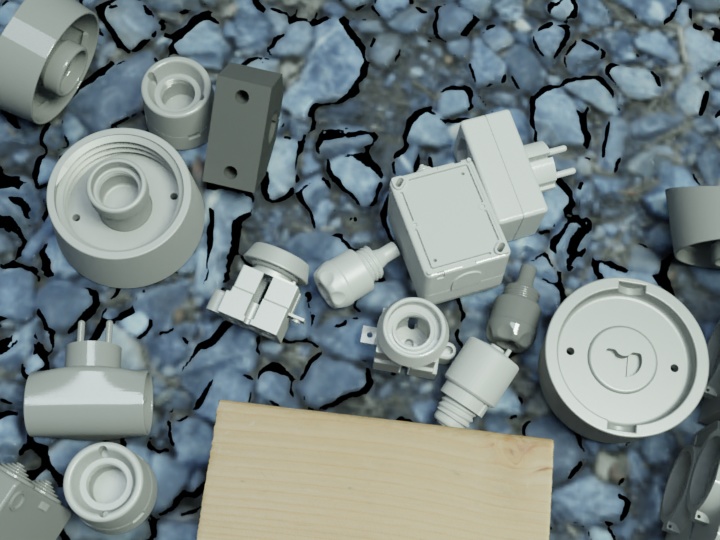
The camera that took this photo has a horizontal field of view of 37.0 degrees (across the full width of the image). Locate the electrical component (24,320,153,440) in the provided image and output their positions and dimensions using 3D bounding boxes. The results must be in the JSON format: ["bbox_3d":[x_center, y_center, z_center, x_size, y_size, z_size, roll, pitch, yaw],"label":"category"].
[{"bbox_3d":[-0.179,0.071,0.718,0.077,0.043,0.079,0,71,-3],"label":"electrical component"}]

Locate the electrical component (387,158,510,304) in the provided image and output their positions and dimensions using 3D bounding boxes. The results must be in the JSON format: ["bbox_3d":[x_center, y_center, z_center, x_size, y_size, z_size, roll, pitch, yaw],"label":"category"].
[{"bbox_3d":[0.058,-0.030,0.760,0.062,0.061,0.096,-15,65,-9],"label":"electrical component"}]

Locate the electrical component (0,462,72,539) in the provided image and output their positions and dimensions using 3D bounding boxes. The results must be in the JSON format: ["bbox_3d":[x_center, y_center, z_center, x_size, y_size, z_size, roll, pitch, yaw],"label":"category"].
[{"bbox_3d":[-0.231,0.165,0.655,0.048,0.099,0.099,24,71,19],"label":"electrical component"}]

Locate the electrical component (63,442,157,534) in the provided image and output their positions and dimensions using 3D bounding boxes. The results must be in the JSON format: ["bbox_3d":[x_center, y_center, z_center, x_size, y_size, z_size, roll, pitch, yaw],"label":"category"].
[{"bbox_3d":[-0.161,0.139,0.693,0.055,0.047,0.055,1,70,-2],"label":"electrical component"}]

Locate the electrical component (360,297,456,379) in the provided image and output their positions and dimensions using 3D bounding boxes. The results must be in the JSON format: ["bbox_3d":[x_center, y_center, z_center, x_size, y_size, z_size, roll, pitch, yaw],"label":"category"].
[{"bbox_3d":[0.034,0.047,0.731,0.066,0.055,0.048,10,70,1],"label":"electrical component"}]

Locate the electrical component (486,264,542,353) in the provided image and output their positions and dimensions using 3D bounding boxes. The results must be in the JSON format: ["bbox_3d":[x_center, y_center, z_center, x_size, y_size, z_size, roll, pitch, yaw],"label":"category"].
[{"bbox_3d":[0.111,0.025,0.753,0.035,0.035,0.061,18,68,4],"label":"electrical component"}]

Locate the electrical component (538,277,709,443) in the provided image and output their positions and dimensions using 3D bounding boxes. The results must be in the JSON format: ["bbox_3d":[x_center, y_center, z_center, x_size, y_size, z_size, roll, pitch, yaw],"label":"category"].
[{"bbox_3d":[0.173,0.065,0.728,0.108,0.060,0.108,1,70,-2],"label":"electrical component"}]

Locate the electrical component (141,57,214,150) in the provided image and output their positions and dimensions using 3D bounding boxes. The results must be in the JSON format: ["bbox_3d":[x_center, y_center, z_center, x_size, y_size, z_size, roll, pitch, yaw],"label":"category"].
[{"bbox_3d":[-0.132,-0.123,0.787,0.055,0.047,0.055,1,70,-2],"label":"electrical component"}]

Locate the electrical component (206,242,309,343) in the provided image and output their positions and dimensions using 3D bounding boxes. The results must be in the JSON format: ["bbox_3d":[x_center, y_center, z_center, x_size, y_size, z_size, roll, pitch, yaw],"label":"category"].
[{"bbox_3d":[-0.065,0.014,0.743,0.066,0.048,0.055,22,78,6],"label":"electrical component"}]

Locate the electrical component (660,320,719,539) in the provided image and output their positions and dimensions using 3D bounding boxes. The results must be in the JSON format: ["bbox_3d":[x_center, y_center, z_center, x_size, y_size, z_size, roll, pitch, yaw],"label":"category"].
[{"bbox_3d":[0.255,0.100,0.696,0.060,0.105,0.186,21,71,5],"label":"electrical component"}]

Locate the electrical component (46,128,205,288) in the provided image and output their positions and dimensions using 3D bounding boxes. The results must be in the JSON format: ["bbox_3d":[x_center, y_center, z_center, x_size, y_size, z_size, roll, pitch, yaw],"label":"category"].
[{"bbox_3d":[-0.166,-0.047,0.752,0.108,0.060,0.108,1,70,-2],"label":"electrical component"}]

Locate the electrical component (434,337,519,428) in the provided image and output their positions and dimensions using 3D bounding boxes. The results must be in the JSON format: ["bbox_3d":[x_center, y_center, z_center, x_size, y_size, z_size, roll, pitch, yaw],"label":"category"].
[{"bbox_3d":[0.074,0.082,0.729,0.040,0.040,0.078,33,86,9],"label":"electrical component"}]

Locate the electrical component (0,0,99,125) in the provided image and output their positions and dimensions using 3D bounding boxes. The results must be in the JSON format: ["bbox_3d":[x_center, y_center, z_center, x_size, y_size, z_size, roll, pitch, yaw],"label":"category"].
[{"bbox_3d":[-0.233,-0.155,0.770,0.064,0.099,0.099,28,71,1],"label":"electrical component"}]

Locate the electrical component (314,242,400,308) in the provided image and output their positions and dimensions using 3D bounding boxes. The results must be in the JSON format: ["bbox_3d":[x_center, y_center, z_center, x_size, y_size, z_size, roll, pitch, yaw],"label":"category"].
[{"bbox_3d":[0.000,0.000,0.757,0.061,0.035,0.035,-31,75,-15],"label":"electrical component"}]

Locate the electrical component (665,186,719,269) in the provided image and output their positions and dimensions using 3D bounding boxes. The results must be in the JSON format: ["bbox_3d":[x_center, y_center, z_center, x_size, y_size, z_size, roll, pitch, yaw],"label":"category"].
[{"bbox_3d":[0.265,-0.036,0.752,0.099,0.099,0.064,3,77,-2],"label":"electrical component"}]

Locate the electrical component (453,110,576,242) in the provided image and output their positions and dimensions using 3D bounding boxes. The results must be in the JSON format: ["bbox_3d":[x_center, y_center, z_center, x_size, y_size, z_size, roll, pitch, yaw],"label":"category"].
[{"bbox_3d":[0.118,-0.071,0.781,0.076,0.047,0.083,-15,72,-8],"label":"electrical component"}]
